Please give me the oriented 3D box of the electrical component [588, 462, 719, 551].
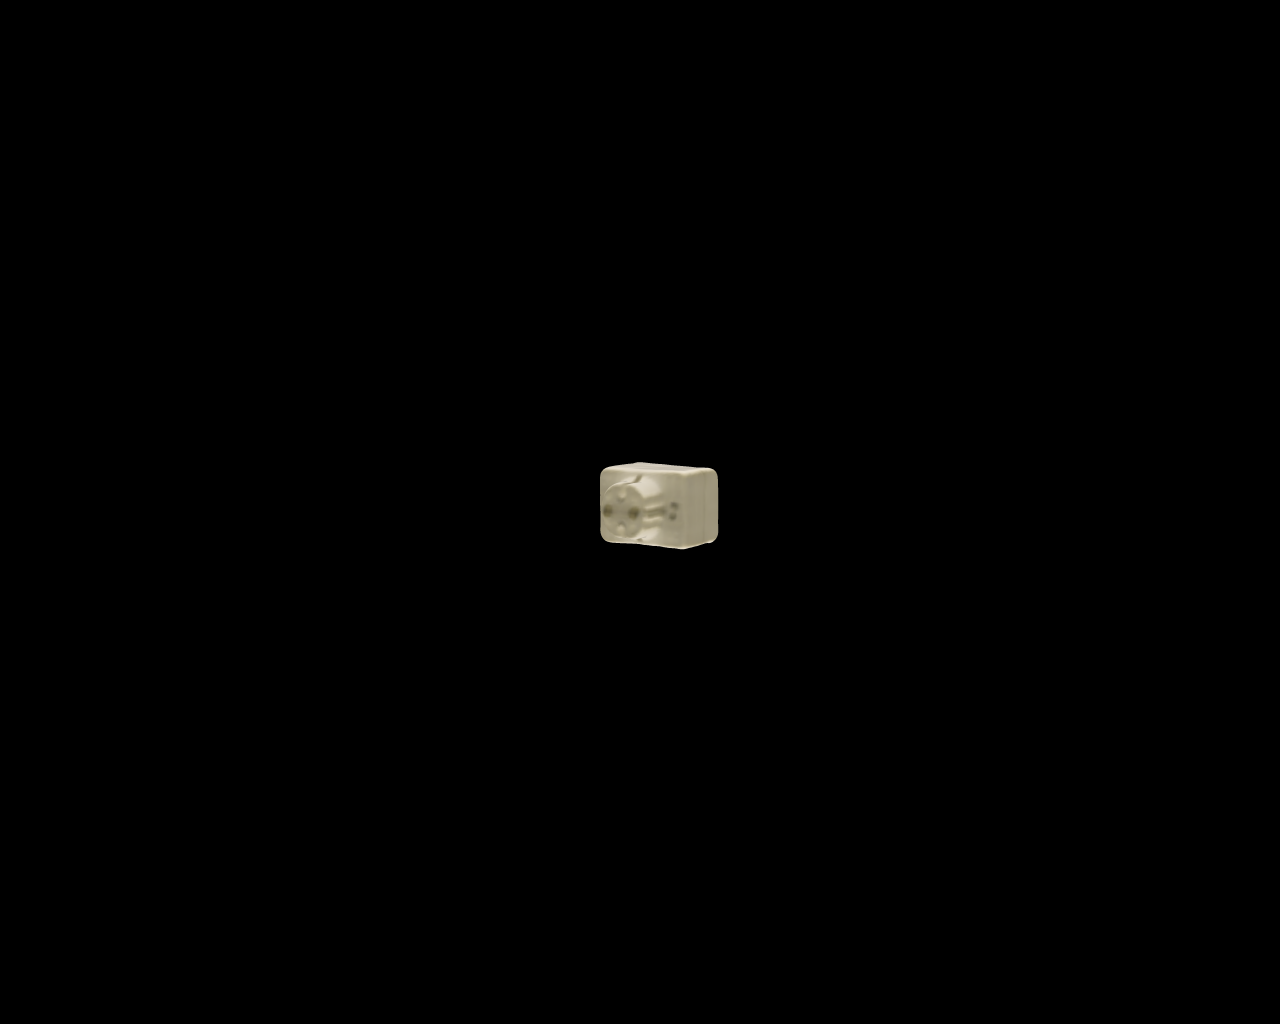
[{"bbox_3d":[0.001,-0.003,0.650,0.066,0.047,0.077,6,10,36],"label":"electrical component"}]
